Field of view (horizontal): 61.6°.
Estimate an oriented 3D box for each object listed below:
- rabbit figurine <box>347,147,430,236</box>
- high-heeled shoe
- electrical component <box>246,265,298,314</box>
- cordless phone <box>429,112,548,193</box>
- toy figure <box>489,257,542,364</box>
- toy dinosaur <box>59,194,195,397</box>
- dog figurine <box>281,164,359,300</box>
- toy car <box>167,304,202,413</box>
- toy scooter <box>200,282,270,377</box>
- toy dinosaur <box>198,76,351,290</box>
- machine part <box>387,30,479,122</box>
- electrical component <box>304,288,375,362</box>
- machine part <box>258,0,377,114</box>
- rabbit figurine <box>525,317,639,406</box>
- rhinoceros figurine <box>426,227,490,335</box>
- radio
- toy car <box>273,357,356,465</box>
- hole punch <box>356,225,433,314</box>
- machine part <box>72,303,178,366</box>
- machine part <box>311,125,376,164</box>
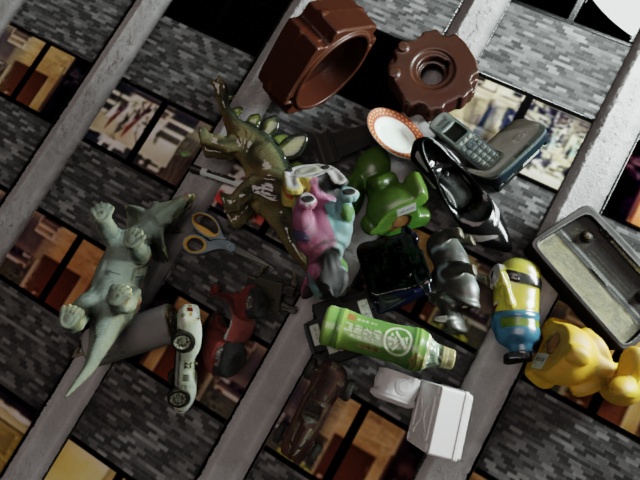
[{"bbox_3d":[0.109,-0.091,1.003,0.159,0.121,0.170,-27,57,8],"label":"rabbit figurine"},{"bbox_3d":[0.256,-0.083,0.947,0.086,0.145,0.249,-44,74,-2],"label":"high-heeled shoe"},{"bbox_3d":[-0.087,0.092,1.010,0.102,0.045,0.078,8,107,12],"label":"electrical component"},{"bbox_3d":[0.308,-0.193,0.999,0.146,0.088,0.184,-43,71,-3],"label":"cordless phone"},{"bbox_3d":[0.339,0.120,0.924,0.089,0.082,0.180,2,70,-9],"label":"toy figure"},{"bbox_3d":[-0.356,0.077,0.958,0.131,0.192,0.405,15,70,6],"label":"toy dinosaur"},{"bbox_3d":[-0.002,-0.003,0.937,0.108,0.219,0.192,-11,34,-17],"label":"dog figurine"},{"bbox_3d":[-0.239,0.211,0.951,0.056,0.074,0.201,3,111,-16],"label":"toy car"},{"bbox_3d":[-0.176,0.151,0.989,0.135,0.075,0.183,29,96,34],"label":"toy scooter"},{"bbox_3d":[-0.093,-0.100,1.016,0.199,0.105,0.471,-22,87,-6],"label":"toy dinosaur"},{"bbox_3d":[0.220,-0.323,1.052,0.179,0.056,0.179,-1,78,6],"label":"machine part"},{"bbox_3d":[0.041,0.159,0.968,0.134,0.058,0.115,-17,74,4],"label":"electrical component"},{"bbox_3d":[-0.001,-0.336,0.995,0.087,0.201,0.201,48,132,10],"label":"machine part"},{"bbox_3d":[0.452,0.206,0.866,0.173,0.162,0.122,33,71,-4],"label":"rabbit figurine"},{"bbox_3d":[0.230,0.068,0.940,0.112,0.073,0.190,-19,64,30],"label":"rhinoceros figurine"},{"bbox_3d":[0.477,0.062,0.920,0.131,0.073,0.230,-37,76,-1],"label":"radio"},{"bbox_3d":[-0.014,0.298,0.925,0.089,0.053,0.202,29,101,10],"label":"toy car"},{"bbox_3d":[0.132,0.059,0.951,0.116,0.092,0.142,-14,55,1],"label":"hole punch"},{"bbox_3d":[-0.351,0.178,1.007,0.243,0.079,0.079,-17,76,3],"label":"machine part"},{"bbox_3d":[0.055,-0.193,1.056,0.139,0.039,0.084,-16,71,6],"label":"machine part"}]
